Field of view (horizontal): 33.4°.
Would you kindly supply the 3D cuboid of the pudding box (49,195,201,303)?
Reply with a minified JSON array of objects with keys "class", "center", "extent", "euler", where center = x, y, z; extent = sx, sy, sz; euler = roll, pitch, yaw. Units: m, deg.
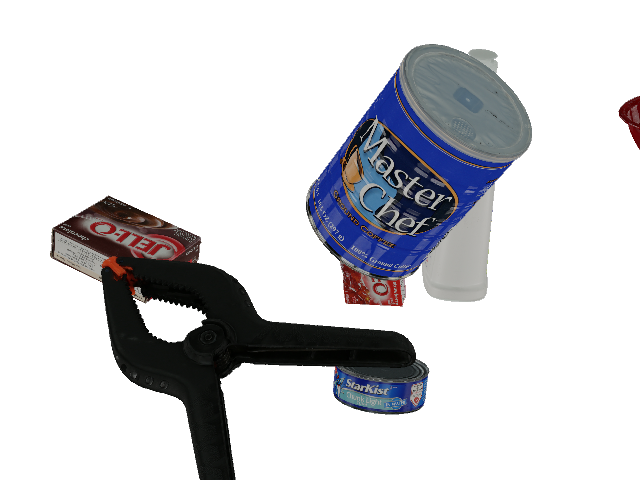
[{"class":"pudding box","center":[-0.184,0.007,1.013],"extent":[0.114,0.039,0.089],"euler":[22,30,17]}]

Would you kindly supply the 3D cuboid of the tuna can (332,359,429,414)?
[{"class":"tuna can","center":[0.054,0.128,0.968],"extent":[0.086,0.034,0.086],"euler":[5,11,-1]}]

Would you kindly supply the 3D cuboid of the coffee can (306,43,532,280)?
[{"class":"coffee can","center":[0.067,-0.053,0.756],"extent":[0.102,0.103,0.140],"euler":[0,-37,-36]}]

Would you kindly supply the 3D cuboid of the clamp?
[{"class":"clamp","center":[-0.056,0.067,0.671],"extent":[0.164,0.036,0.210],"euler":[-36,56,-20]}]

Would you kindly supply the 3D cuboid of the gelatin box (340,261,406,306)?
[{"class":"gelatin box","center":[0.063,0.036,1.297],"extent":[0.073,0.089,0.030],"euler":[2,30,17]}]

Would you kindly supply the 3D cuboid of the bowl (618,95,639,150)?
[{"class":"bowl","center":[0.354,-0.094,0.969],"extent":[0.162,0.055,0.162],"euler":[-5,23,2]}]

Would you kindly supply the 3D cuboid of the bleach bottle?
[{"class":"bleach bottle","center":[0.150,-0.068,1.089],"extent":[0.068,0.251,0.102],"euler":[3,30,-1]}]
